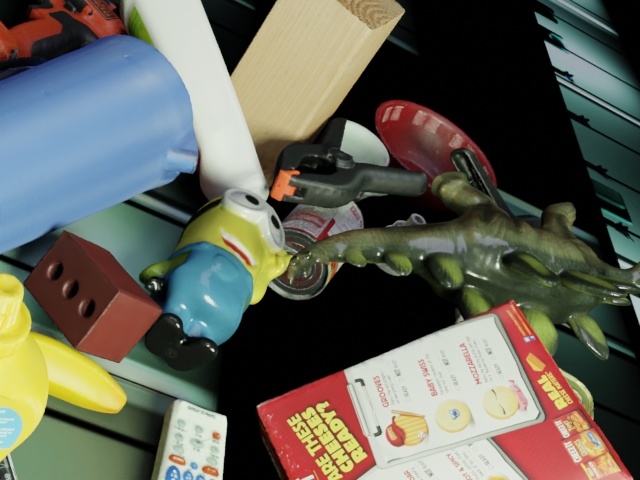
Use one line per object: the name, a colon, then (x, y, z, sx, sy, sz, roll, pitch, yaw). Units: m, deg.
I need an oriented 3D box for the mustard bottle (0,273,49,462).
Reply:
mustard bottle: (-0.200, 0.087, 0.569, 0.096, 0.192, 0.058, 21, 37, -23)

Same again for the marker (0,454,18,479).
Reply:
marker: (-0.188, 0.161, 0.647, 0.020, 0.020, 0.121, 2, 47, -41)

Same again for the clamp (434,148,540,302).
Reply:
clamp: (0.201, -0.001, 1.136, 0.209, 0.036, 0.164, 14, 74, -37)

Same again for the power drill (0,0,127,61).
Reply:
power drill: (-0.273, -0.211, 0.989, 0.184, 0.057, 0.187, 45, 34, 12)

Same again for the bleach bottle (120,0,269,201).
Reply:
bleach bottle: (-0.104, -0.119, 0.964, 0.068, 0.103, 0.251, -21, 79, -18)

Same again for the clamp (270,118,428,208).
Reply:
clamp: (0.023, -0.060, 0.974, 0.120, 0.039, 0.171, 27, 32, 19)

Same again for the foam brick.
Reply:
foam brick: (-0.162, 0.041, 0.761, 0.078, 0.053, 0.051, 41, 4, 33)

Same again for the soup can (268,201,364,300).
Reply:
soup can: (-0.006, 0.001, 0.964, 0.068, 0.069, 0.102, 38, 33, 1)

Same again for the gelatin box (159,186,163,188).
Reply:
gelatin box: (-0.157, -0.100, 0.946, 0.030, 0.073, 0.089, -10, 56, -47)

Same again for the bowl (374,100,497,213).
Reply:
bowl: (0.116, -0.082, 1.189, 0.162, 0.055, 0.162, 24, 35, -19)

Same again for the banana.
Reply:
banana: (-0.222, 0.085, 0.699, 0.197, 0.037, 0.069, 3, 67, -38)

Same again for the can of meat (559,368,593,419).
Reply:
can of meat: (0.172, 0.147, 0.933, 0.102, 0.084, 0.057, 31, 33, -7)

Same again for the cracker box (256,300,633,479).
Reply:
cracker box: (0.084, 0.158, 0.765, 0.213, 0.072, 0.164, -22, 57, -12)

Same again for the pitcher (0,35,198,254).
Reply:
pitcher: (-0.224, -0.071, 0.812, 0.242, 0.149, 0.145, -35, 107, -52)

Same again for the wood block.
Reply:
wood block: (-0.022, -0.158, 1.018, 0.091, 0.206, 0.090, 40, 33, 5)
